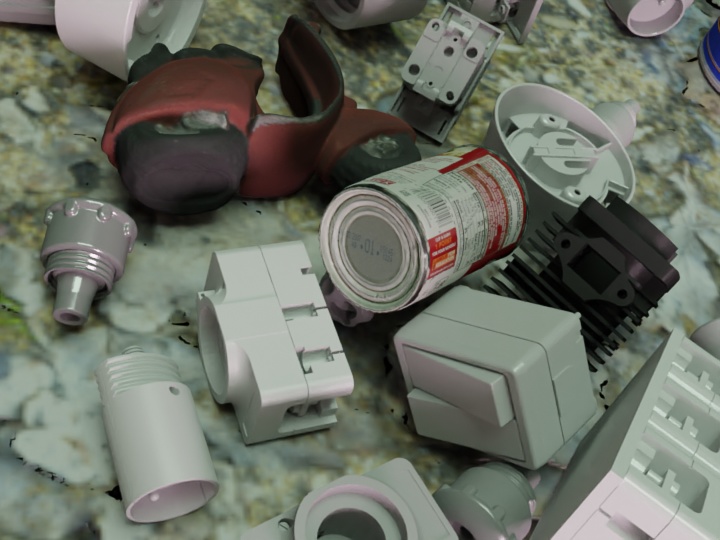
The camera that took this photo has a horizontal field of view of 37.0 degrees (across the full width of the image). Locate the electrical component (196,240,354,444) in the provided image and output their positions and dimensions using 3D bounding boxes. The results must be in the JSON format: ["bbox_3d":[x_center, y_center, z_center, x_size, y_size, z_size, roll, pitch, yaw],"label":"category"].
[{"bbox_3d":[-0.048,0.036,0.544,0.056,0.050,0.089,-8,58,-22],"label":"electrical component"}]

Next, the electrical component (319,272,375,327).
[{"bbox_3d":[0.000,0.000,0.596,0.035,0.035,0.061,23,49,0],"label":"electrical component"}]

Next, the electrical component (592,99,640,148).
[{"bbox_3d":[0.168,-0.096,0.717,0.035,0.035,0.061,40,52,13],"label":"electrical component"}]

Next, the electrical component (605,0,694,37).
[{"bbox_3d":[0.231,-0.218,0.819,0.079,0.044,0.077,2,55,-16],"label":"electrical component"}]

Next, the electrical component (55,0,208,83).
[{"bbox_3d":[-0.137,-0.168,0.633,0.060,0.108,0.108,23,51,8],"label":"electrical component"}]

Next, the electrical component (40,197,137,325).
[{"bbox_3d":[-0.142,-0.003,0.549,0.048,0.048,0.062,10,59,-10],"label":"electrical component"}]

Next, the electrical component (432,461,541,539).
[{"bbox_3d":[0.066,0.115,0.527,0.048,0.048,0.062,42,46,15],"label":"electrical component"}]

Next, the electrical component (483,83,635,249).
[{"bbox_3d":[0.119,-0.063,0.659,0.099,0.064,0.099,8,53,-11],"label":"electrical component"}]

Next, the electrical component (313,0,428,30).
[{"bbox_3d":[-0.006,-0.210,0.704,0.060,0.108,0.108,-21,63,-22],"label":"electrical component"}]

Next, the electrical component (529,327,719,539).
[{"bbox_3d":[0.133,0.103,0.496,0.062,0.089,0.150,36,31,9],"label":"electrical component"}]

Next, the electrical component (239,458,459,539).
[{"bbox_3d":[0.017,0.167,0.461,0.089,0.061,0.150,-21,63,-29],"label":"electrical component"}]

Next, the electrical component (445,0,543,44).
[{"bbox_3d":[0.094,-0.203,0.769,0.064,0.042,0.081,-12,59,-20],"label":"electrical component"}]

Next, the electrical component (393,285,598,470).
[{"bbox_3d":[0.061,0.053,0.543,0.096,0.061,0.061,13,39,44],"label":"electrical component"}]

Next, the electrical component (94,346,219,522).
[{"bbox_3d":[-0.098,0.072,0.507,0.043,0.043,0.081,-9,58,-23],"label":"electrical component"}]

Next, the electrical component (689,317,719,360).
[{"bbox_3d":[0.216,0.059,0.612,0.045,0.045,0.055,5,55,-14],"label":"electrical component"}]

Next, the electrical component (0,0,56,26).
[{"bbox_3d":[-0.210,-0.210,0.666,0.078,0.057,0.113,3,54,-8],"label":"electrical component"}]

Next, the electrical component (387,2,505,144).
[{"bbox_3d":[0.053,-0.126,0.677,0.042,0.064,0.081,29,94,7],"label":"electrical component"}]
